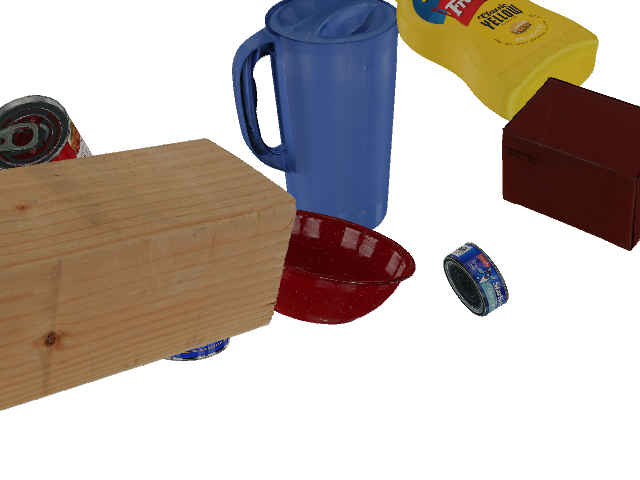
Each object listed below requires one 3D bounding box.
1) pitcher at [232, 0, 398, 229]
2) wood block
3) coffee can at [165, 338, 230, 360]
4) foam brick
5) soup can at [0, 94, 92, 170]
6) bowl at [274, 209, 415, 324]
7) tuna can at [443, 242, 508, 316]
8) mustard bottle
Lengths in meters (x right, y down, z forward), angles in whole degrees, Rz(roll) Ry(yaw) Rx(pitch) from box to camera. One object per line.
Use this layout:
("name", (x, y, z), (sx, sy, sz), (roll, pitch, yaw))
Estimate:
("pitcher", (0.006, -0.124, 1.103), (0.149, 0.243, 0.144), (10, 36, 17))
("wood block", (-0.123, 0.013, 0.580), (0.205, 0.091, 0.090), (-15, 38, -43))
("coffee can", (-0.151, 0.049, 1.190), (0.103, 0.140, 0.103), (2, 23, -1))
("foam brick", (0.140, -0.041, 0.558), (0.078, 0.053, 0.051), (26, 56, 30))
("soup can", (-0.211, -0.056, 0.829), (0.068, 0.068, 0.102), (0, -29, 9))
("bowl", (-0.005, 0.026, 0.884), (0.162, 0.055, 0.162), (12, 18, -4))
("tuna can", (0.184, 0.047, 1.272), (0.033, 0.086, 0.086), (-31, 8, -14))
("mustard bottle", (0.117, -0.172, 0.838), (0.096, 0.058, 0.192), (-33, 55, -20))
